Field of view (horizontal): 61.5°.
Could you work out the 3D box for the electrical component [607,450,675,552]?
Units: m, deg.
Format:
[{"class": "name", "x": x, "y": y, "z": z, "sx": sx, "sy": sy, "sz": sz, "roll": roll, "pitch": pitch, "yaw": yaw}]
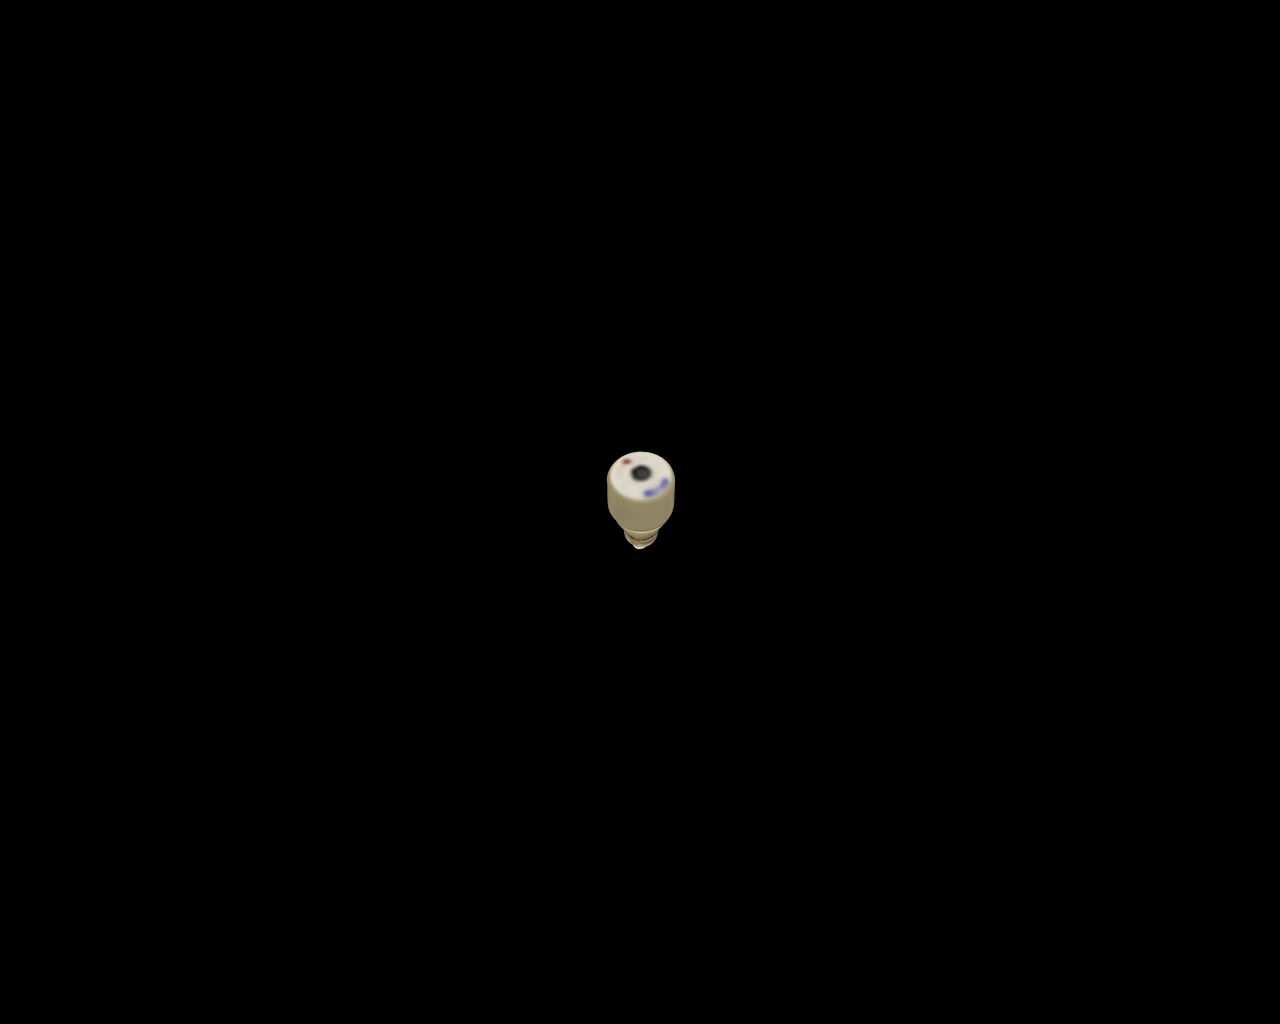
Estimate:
[{"class": "electrical component", "x": 0.001, "y": -0.003, "z": 0.650, "sx": 0.040, "sy": 0.040, "sz": 0.078, "roll": 0, "pitch": -37, "yaw": 0}]
